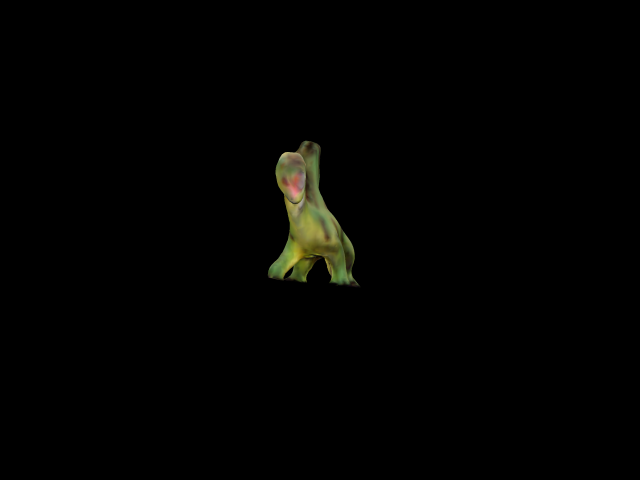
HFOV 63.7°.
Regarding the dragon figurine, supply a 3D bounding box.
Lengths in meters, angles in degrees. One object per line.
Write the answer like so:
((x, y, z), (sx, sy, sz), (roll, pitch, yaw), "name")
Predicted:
((0.003, -0.043, 0.850), (0.122, 0.244, 0.408), (-1, -5, 12), "dragon figurine")
